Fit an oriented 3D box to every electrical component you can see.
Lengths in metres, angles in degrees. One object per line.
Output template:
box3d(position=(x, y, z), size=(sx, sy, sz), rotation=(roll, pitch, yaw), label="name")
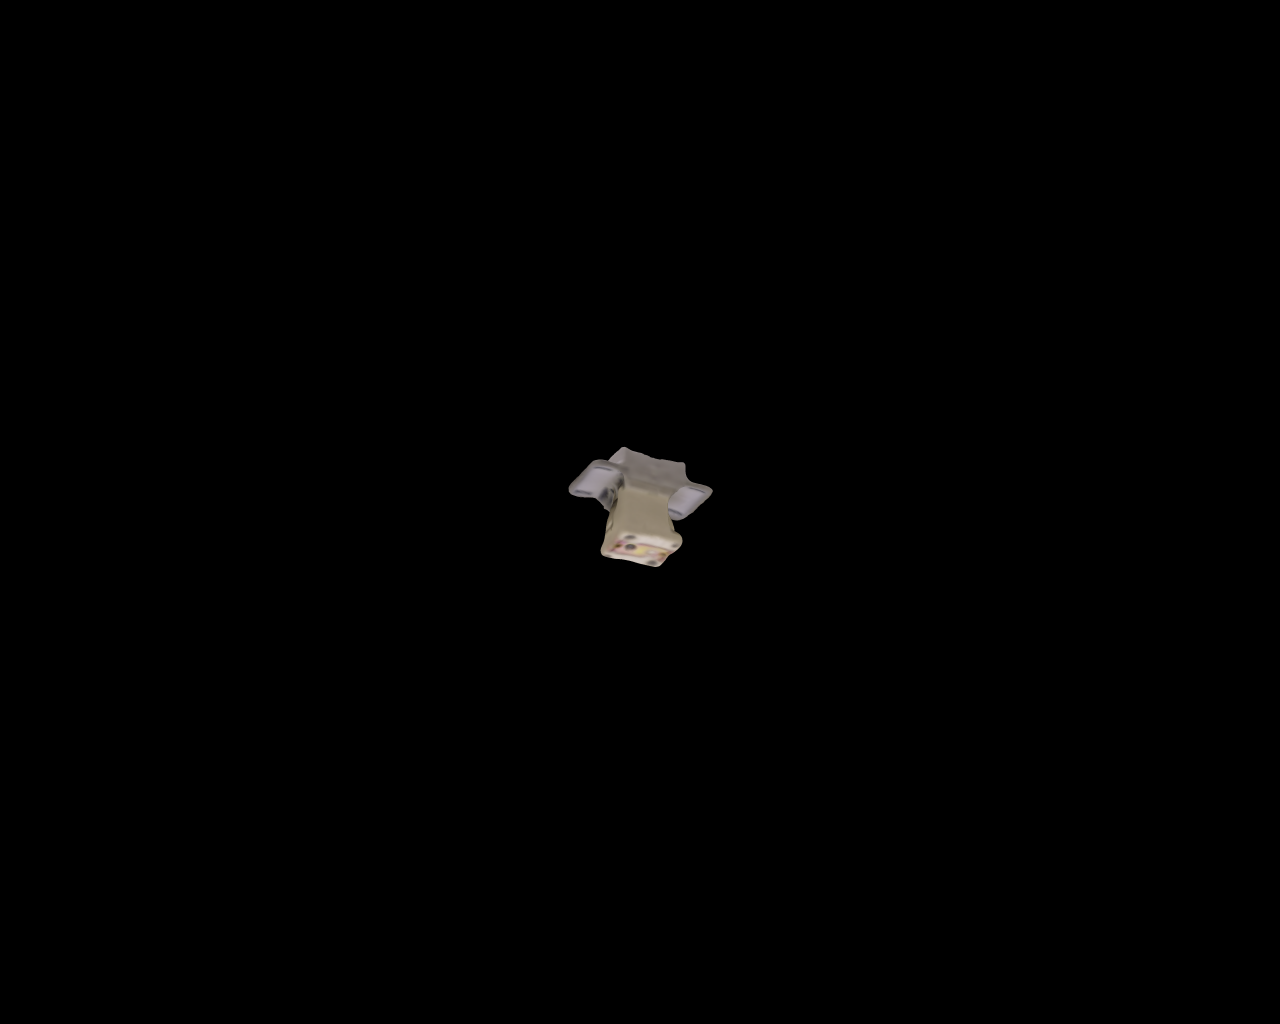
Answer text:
box3d(position=(0.001, -0.003, 0.650), size=(0.081, 0.064, 0.042), rotation=(13, -32, -22), label="electrical component")
